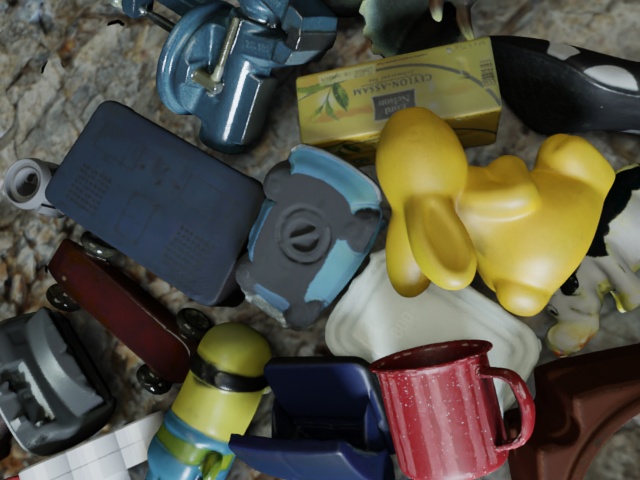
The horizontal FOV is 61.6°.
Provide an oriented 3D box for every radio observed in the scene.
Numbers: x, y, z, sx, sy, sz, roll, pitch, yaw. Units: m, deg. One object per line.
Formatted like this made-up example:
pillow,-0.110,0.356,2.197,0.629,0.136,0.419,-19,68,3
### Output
radio,-0.158,-0.039,0.558,0.230,0.073,0.131,30,90,15

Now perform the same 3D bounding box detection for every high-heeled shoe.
high-heeled shoe,0.270,-0.139,0.464,0.145,0.086,0.249,-35,64,-15

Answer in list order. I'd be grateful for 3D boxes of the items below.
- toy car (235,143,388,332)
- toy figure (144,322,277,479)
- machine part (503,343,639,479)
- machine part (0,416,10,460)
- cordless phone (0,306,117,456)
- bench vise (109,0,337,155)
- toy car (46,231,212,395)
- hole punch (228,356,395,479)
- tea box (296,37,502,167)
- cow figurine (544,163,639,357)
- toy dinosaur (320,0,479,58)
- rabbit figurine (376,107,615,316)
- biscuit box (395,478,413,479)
toy car,-0.001,-0.001,0.494,0.109,0.103,0.161,30,108,18
toy figure,-0.103,0.164,0.500,0.082,0.089,0.180,28,78,11
machine part,0.250,0.182,0.387,0.201,0.087,0.201,-11,90,2
machine part,-0.418,0.181,0.608,0.180,0.056,0.179,-2,81,15
cordless phone,-0.317,0.165,0.532,0.184,0.088,0.146,-32,76,-19
bench vise,-0.111,-0.210,0.517,0.241,0.129,0.223,35,135,16
toy car,-0.202,0.072,0.565,0.202,0.053,0.089,36,102,12
hole punch,-0.001,0.169,0.453,0.142,0.092,0.115,-10,118,25
tea box,0.073,-0.117,0.493,0.170,0.098,0.068,-9,80,15
cow figurine,0.234,0.015,0.449,0.167,0.068,0.098,-44,69,2
toy dinosaur,0.004,-0.287,0.528,0.405,0.131,0.192,17,87,22
rabbit figurine,0.111,-0.026,0.423,0.173,0.122,0.162,36,72,-8
biscuit box,-0.001,0.252,0.471,0.203,0.059,0.063,-14,79,23
